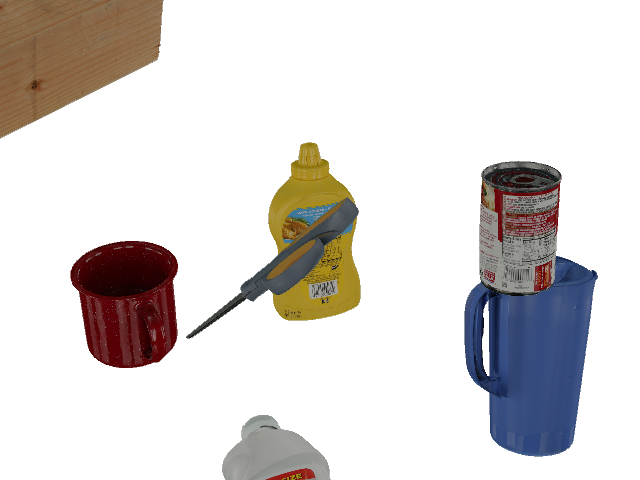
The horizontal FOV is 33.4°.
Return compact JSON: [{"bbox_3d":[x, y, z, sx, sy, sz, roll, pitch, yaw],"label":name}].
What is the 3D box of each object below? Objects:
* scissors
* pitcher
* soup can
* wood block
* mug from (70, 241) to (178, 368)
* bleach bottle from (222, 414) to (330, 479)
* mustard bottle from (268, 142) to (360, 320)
[{"bbox_3d":[-0.049,0.039,0.793,0.202,0.016,0.096,-40,9,25],"label":"scissors"},{"bbox_3d":[0.265,0.146,1.355,0.149,0.243,0.144,6,17,18],"label":"pitcher"},{"bbox_3d":[0.174,-0.010,0.936,0.068,0.102,0.068,-2,24,1],"label":"soup can"},{"bbox_3d":[-0.238,-0.175,0.918,0.090,0.091,0.205,30,43,21],"label":"wood block"},{"bbox_3d":[-0.163,0.064,0.939,0.093,0.081,0.117,-19,37,-28],"label":"mug"},{"bbox_3d":[-0.029,0.210,0.717,0.102,0.068,0.251,-9,32,-8],"label":"bleach bottle"},{"bbox_3d":[-0.008,-0.012,1.155,0.096,0.192,0.058,-9,23,-15],"label":"mustard bottle"}]
